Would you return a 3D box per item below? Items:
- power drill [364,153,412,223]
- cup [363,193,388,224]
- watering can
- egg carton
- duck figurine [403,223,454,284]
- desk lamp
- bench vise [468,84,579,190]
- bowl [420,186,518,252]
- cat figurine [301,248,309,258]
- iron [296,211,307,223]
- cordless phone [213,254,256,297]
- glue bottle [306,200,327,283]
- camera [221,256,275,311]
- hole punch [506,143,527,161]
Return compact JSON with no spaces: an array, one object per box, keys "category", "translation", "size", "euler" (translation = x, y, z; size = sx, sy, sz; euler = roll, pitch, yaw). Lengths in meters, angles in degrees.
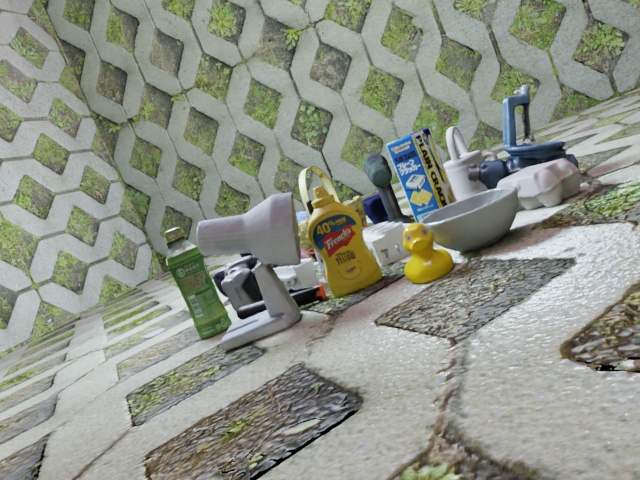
[{"category":"power drill","translation":[0.175,-0.135,1.545],"size":[0.075,0.208,0.229],"euler":[-22,6,5]},{"category":"cup","translation":[0.166,-0.077,1.608],"size":[0.091,0.095,0.118],"euler":[-20,7,22]},{"category":"watering can","translation":[0.343,-0.180,1.397],"size":[0.172,0.194,0.101],"euler":[-21,7,13]},{"category":"egg carton","translation":[0.403,-0.099,1.067],"size":[0.107,0.069,0.150],"euler":[-25,7,-23]},{"category":"duck figurine","translation":[0.158,0.014,0.891],"size":[0.077,0.086,0.104],"euler":[-22,6,8]},{"category":"desk lamp","translation":[-0.103,0.046,0.956],"size":[0.203,0.213,0.118],"euler":[-22,6,3]},{"category":"bench vise","translation":[0.406,-0.196,1.189],"size":[0.207,0.220,0.121],"euler":[-23,6,-3]},{"category":"bowl","translation":[0.253,-0.025,0.941],"size":[0.167,0.075,0.167],"euler":[-22,6,3]},{"category":"cat figurine","translation":[-0.070,0.013,1.567],"size":[0.128,0.118,0.067],"euler":[-27,8,-36]},{"category":"iron","translation":[-0.075,-0.016,1.728],"size":[0.119,0.141,0.257],"euler":[-28,8,-42]},{"category":"cordless phone","translation":[-0.215,0.048,1.468],"size":[0.147,0.185,0.094],"euler":[-23,6,-8]},{"category":"glue bottle","translation":[0.010,0.004,1.098],"size":[0.037,0.173,0.078],"euler":[-26,8,-31]},{"category":"camera","translation":[-0.151,0.084,1.325],"size":[0.137,0.101,0.143],"euler":[-22,6,1]},{"category":"hole punch","translation":[0.475,-0.180,1.409],"size":[0.101,0.091,0.109],"euler":[-19,7,28]}]
